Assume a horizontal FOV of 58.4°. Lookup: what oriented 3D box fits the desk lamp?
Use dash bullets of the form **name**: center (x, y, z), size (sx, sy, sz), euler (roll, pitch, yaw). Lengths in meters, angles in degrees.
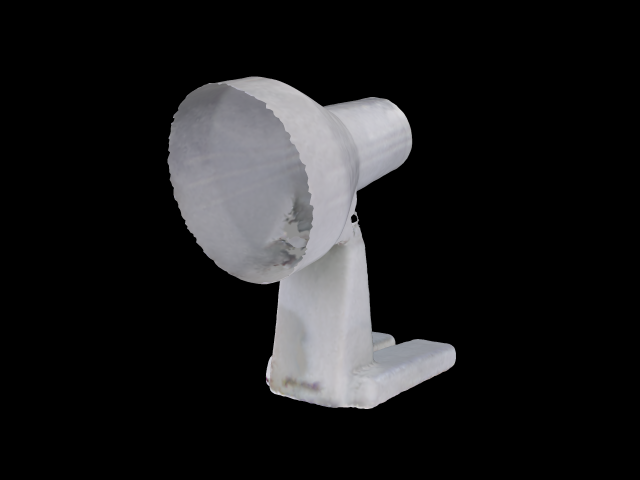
- **desk lamp**: center (0.004, 0.001, 0.400), size (0.117, 0.213, 0.204), euler (4, 6, 40)
